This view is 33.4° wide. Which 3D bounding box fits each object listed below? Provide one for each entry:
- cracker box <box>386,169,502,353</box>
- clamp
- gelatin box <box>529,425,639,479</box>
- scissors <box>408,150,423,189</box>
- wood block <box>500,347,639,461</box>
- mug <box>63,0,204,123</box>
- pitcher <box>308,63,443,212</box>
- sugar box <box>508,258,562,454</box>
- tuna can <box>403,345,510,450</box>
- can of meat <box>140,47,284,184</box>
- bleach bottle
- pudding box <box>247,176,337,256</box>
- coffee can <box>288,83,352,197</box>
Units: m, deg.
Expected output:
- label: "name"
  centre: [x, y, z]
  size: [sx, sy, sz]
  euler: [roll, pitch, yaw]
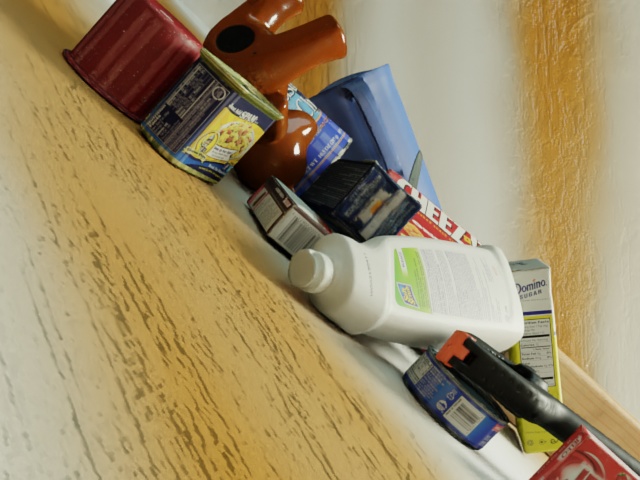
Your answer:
- label: "cracker box"
  centre: [0.108, 0.029, 1.089]
  size: [0.164, 0.072, 0.213]
  euler: [40, 21, -10]
- label: "clamp"
  centre: [0.159, 0.118, 0.860]
  size: [0.209, 0.036, 0.165]
  euler: [34, 5, -33]
- label: "gelatin box"
  centre: [0.202, 0.194, 0.788]
  size: [0.089, 0.073, 0.030]
  euler: [42, 7, -5]
- label: "scissors"
  centre: [0.118, -0.020, 1.306]
  size: [0.096, 0.016, 0.201]
  euler: [40, 52, -7]
- label: "wood block"
  centre: [0.256, 0.176, 1.152]
  size: [0.206, 0.090, 0.091]
  euler: [41, 6, -11]
- label: "mug"
  centre: [-0.154, -0.160, 0.896]
  size: [0.093, 0.081, 0.117]
  euler: [40, 8, -25]
- label: "pitcher"
  centre: [0.077, -0.103, 1.417]
  size: [0.149, 0.145, 0.243]
  euler: [-31, 98, -52]
- label: "sugar box"
  centre: [0.206, 0.110, 1.038]
  size: [0.093, 0.048, 0.176]
  euler: [-35, 116, -84]
- label: "tuna can"
  centre: [0.106, 0.124, 0.838]
  size: [0.086, 0.034, 0.086]
  euler: [42, 7, -7]
- label: "can of meat"
  centre: [-0.089, -0.098, 0.875]
  size: [0.057, 0.084, 0.102]
  euler: [45, 7, 22]
- label: "bleach bottle"
  centre: [0.068, 0.035, 0.867]
  size: [0.250, 0.068, 0.102]
  euler: [15, 53, -46]
- label: "pudding box"
  centre: [-0.006, 0.001, 0.938]
  size: [0.113, 0.039, 0.090]
  euler: [43, 3, -25]
- label: "coffee can"
  centre: [-0.051, -0.118, 1.141]
  size: [0.140, 0.103, 0.103]
  euler: [42, 7, -7]
